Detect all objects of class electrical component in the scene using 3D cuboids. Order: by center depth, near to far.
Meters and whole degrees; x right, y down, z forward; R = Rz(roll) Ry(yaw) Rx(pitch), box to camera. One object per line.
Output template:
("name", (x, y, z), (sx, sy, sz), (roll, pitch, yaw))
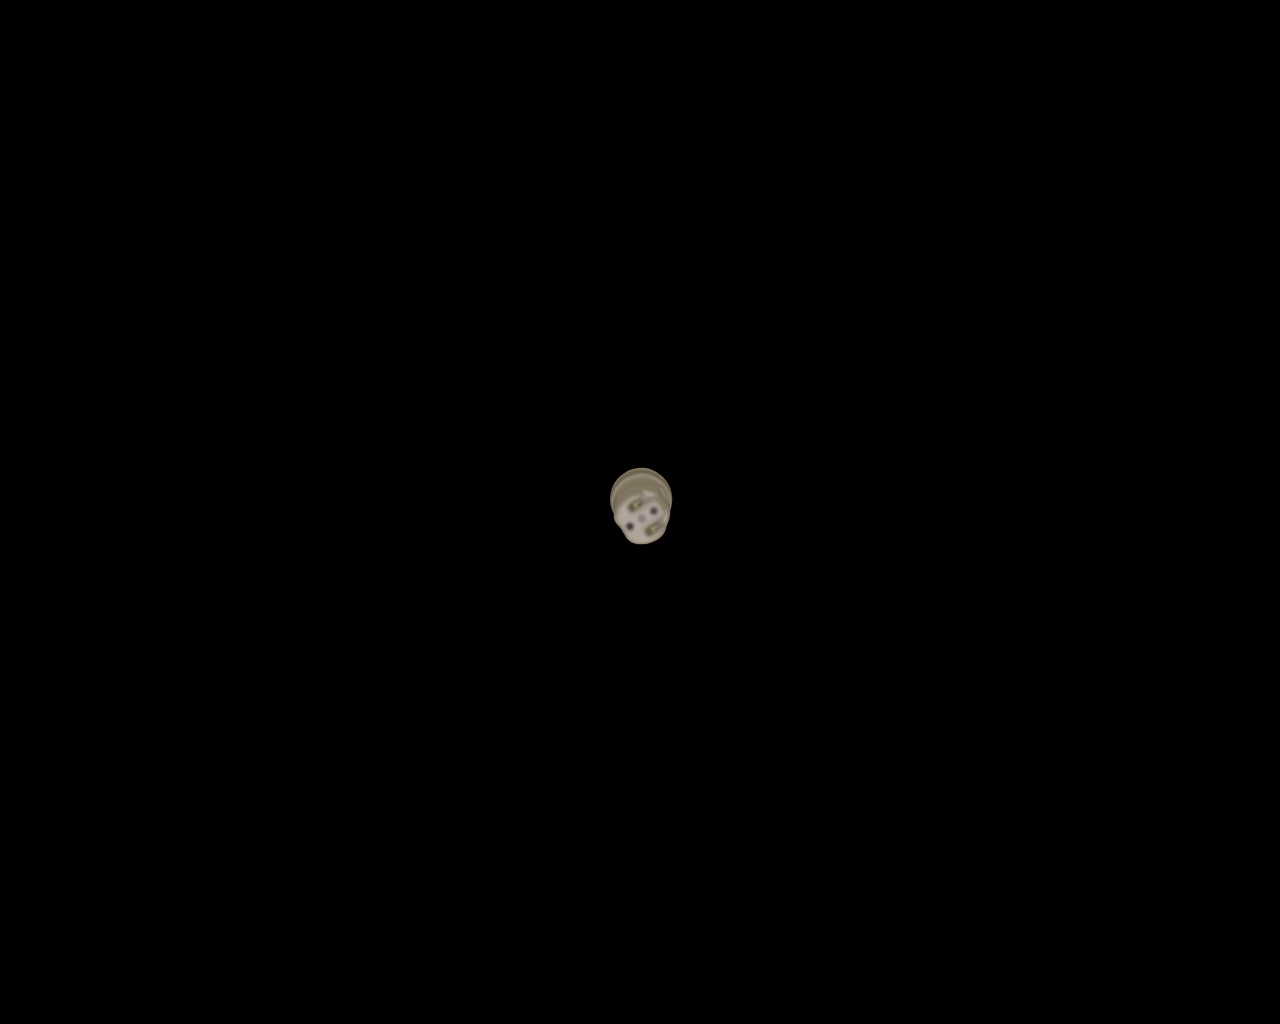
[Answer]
("electrical component", (0.001, -0.003, 0.650), (0.040, 0.040, 0.046), (0, 18, 0))
